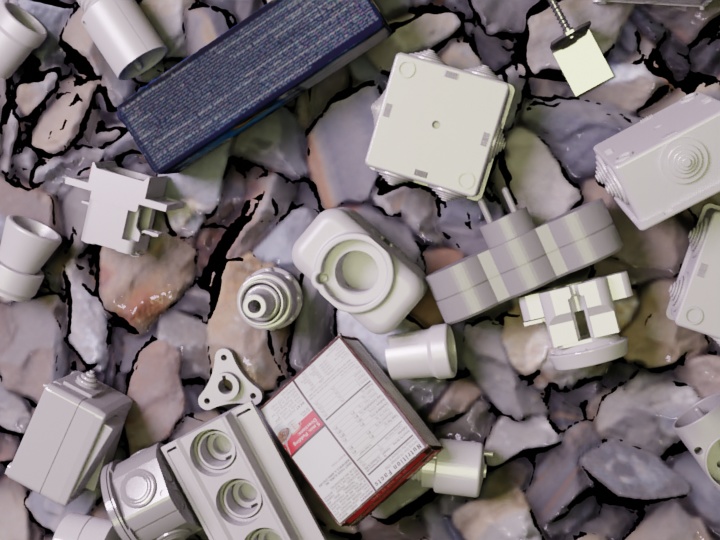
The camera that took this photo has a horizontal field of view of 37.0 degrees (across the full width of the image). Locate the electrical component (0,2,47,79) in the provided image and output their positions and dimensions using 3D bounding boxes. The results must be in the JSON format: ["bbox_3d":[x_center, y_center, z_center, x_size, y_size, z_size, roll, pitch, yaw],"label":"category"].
[{"bbox_3d":[-0.269,-0.175,0.823,0.040,0.040,0.046,44,105,3],"label":"electrical component"}]

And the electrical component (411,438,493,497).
[{"bbox_3d":[0.058,0.145,0.798,0.078,0.040,0.040,5,95,8],"label":"electrical component"}]

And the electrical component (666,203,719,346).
[{"bbox_3d":[0.271,0.009,0.750,0.100,0.048,0.099,18,100,9],"label":"electrical component"}]

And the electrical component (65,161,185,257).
[{"bbox_3d":[-0.181,-0.046,0.818,0.081,0.042,0.063,16,98,8],"label":"electrical component"}]

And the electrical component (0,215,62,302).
[{"bbox_3d":[-0.263,-0.009,0.832,0.045,0.045,0.055,29,99,5],"label":"electrical component"}]

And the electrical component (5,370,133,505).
[{"bbox_3d":[-0.217,0.124,0.828,0.061,0.062,0.096,26,98,6],"label":"electrical component"}]

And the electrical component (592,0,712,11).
[{"bbox_3d":[0.210,-0.214,0.734,0.096,0.062,0.061,5,96,8],"label":"electrical component"}]

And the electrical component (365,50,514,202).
[{"bbox_3d":[0.057,-0.103,0.774,0.100,0.048,0.099,17,97,7],"label":"electrical component"}]

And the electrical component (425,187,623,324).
[{"bbox_3d":[0.110,-0.022,0.770,0.138,0.052,0.073,-24,91,10],"label":"electrical component"}]

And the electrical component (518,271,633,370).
[{"bbox_3d":[0.158,0.038,0.766,0.078,0.058,0.057,-14,89,9],"label":"electrical component"}]

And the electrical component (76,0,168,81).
[{"bbox_3d":[-0.185,-0.188,0.806,0.043,0.043,0.081,-34,89,10],"label":"electrical component"}]

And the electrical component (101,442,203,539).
[{"bbox_3d":[-0.157,0.174,0.815,0.051,0.080,0.080,-28,90,5],"label":"electrical component"}]

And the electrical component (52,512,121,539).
[{"bbox_3d":[-0.190,0.251,0.821,0.074,0.052,0.138,9,120,8],"label":"electrical component"}]

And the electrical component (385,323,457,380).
[{"bbox_3d":[0.045,0.062,0.795,0.046,0.040,0.040,-8,93,14],"label":"electrical component"}]

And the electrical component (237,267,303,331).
[{"bbox_3d":[-0.071,0.024,0.797,0.048,0.062,0.048,1,95,8],"label":"electrical component"}]

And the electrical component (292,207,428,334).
[{"bbox_3d":[0.000,0.000,0.785,0.095,0.059,0.053,41,99,3],"label":"electrical component"}]

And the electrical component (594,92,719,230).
[{"bbox_3d":[0.211,-0.077,0.728,0.100,0.099,0.048,-28,103,10],"label":"electrical component"}]

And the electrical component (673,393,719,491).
[{"bbox_3d":[0.277,0.120,0.761,0.079,0.044,0.077,-36,89,10],"label":"electrical component"}]

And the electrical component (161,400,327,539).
[{"bbox_3d":[-0.084,0.166,0.810,0.079,0.063,0.121,-28,90,10],"label":"electrical component"}]
